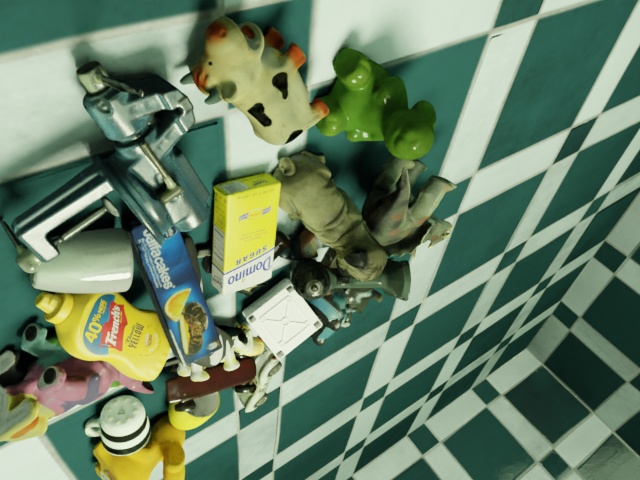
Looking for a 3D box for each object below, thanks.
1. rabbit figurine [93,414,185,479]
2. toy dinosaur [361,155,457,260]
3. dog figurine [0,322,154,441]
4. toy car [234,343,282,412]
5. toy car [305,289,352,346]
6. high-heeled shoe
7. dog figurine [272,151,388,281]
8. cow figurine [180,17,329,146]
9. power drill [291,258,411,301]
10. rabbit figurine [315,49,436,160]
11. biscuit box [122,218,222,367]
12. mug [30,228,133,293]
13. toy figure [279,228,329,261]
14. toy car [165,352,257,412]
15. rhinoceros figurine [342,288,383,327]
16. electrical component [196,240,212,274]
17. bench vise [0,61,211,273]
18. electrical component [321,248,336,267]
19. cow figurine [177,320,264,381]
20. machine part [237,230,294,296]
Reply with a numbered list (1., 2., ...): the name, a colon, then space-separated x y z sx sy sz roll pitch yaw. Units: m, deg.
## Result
1. rabbit figurine: -0.330 0.413 1.049 0.173 0.163 0.121 -34 141 -49
2. toy dinosaur: 0.134 -0.047 0.934 0.192 0.131 0.404 -59 159 14
3. dog figurine: -0.347 0.205 0.787 0.191 0.109 0.219 -46 152 6
4. toy car: -0.138 0.293 1.162 0.056 0.074 0.201 -14 140 -39
5. toy car: 0.011 0.142 1.119 0.103 0.109 0.161 -43 164 -35
6. high-heeled shoe: -0.178 0.101 0.850 0.145 0.086 0.248 -13 125 -49
7. dog figurine: 0.018 -0.033 0.814 0.121 0.191 0.172 -48 147 10
8. cow figurine: -0.076 -0.181 0.631 0.127 0.086 0.194 -46 151 -5
9. power drill: 0.051 0.073 0.945 0.207 0.086 0.232 -5 -177 -13
10. rabbit figurine: 0.094 -0.163 0.755 0.159 0.170 0.121 6 126 -50
11. biscuit box: -0.196 0.063 0.715 0.059 0.063 0.202 -24 108 -24
12. mug: -0.297 0.029 0.658 0.107 0.080 0.110 -1 168 -38
13. toy figure: -0.003 -0.005 0.962 0.154 0.058 0.064 -29 109 -18
14. toy car: -0.210 0.267 1.041 0.202 0.089 0.053 -7 179 -43
15. rhinoceros figurine: 0.082 0.118 1.194 0.112 0.073 0.190 -13 138 -42
16. electrical component: -0.160 0.026 0.851 0.094 0.021 0.063 -9 137 -43
17. bench vise: -0.229 -0.061 0.574 0.240 0.129 0.223 -39 147 -13
18. electrical component: 0.050 0.037 1.081 0.078 0.045 0.102 0 130 -51
19. cow figurine: -0.179 0.187 0.986 0.167 0.068 0.098 -14 105 -41
20. machine part: -0.104 0.041 0.921 0.139 0.039 0.084 -48 141 14
